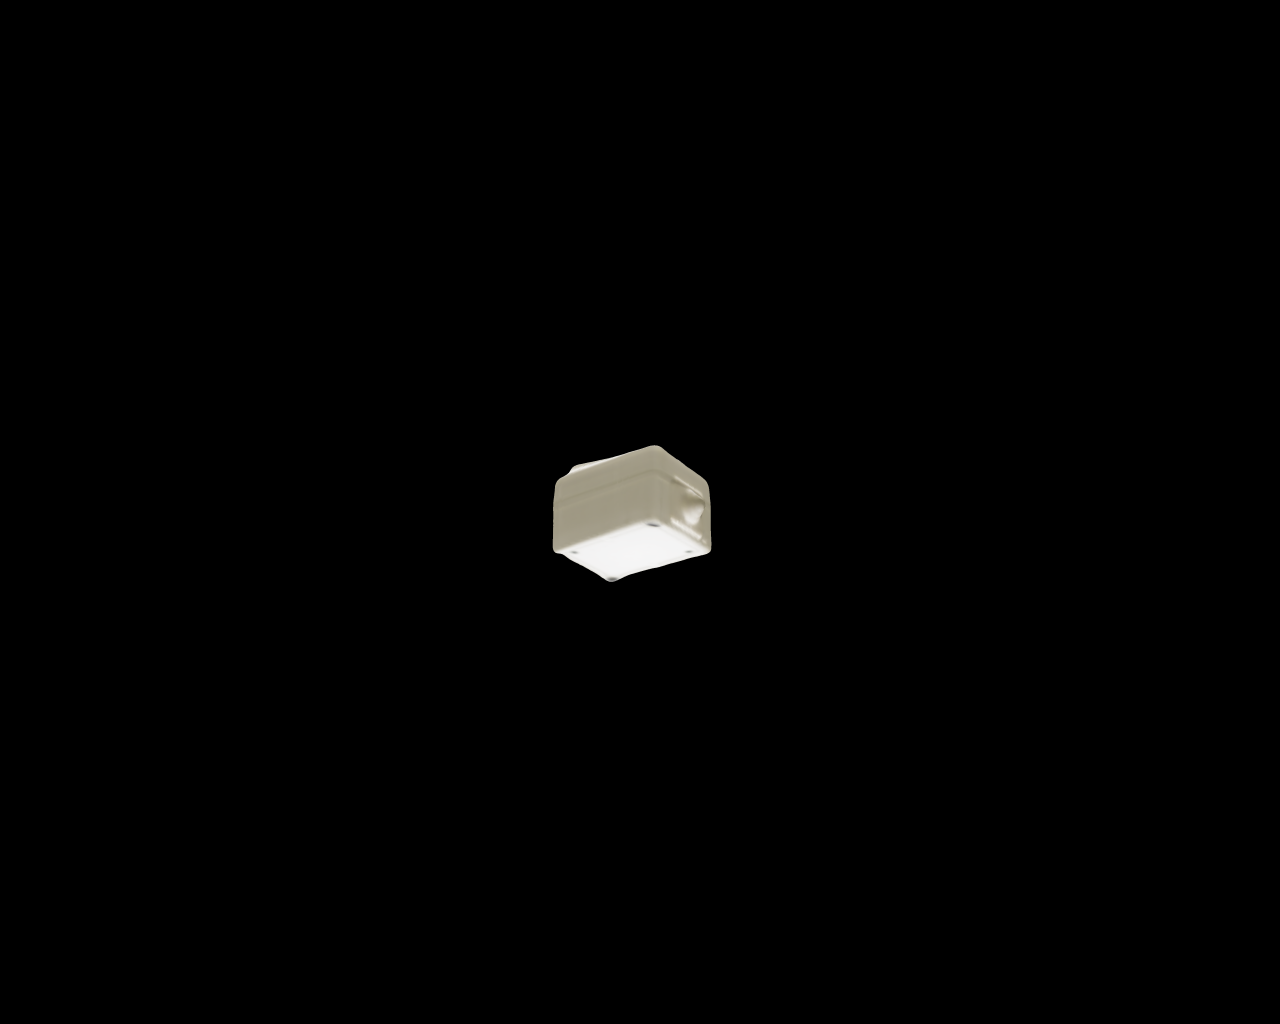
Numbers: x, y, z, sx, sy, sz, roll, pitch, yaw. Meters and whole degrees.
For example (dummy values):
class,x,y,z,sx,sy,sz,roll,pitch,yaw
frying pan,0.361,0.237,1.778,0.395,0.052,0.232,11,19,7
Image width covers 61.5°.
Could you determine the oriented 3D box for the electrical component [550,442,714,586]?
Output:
class,x,y,z,sx,sy,sz,roll,pitch,yaw
electrical component,0.001,-0.003,0.650,0.096,0.061,0.061,-18,-32,31
